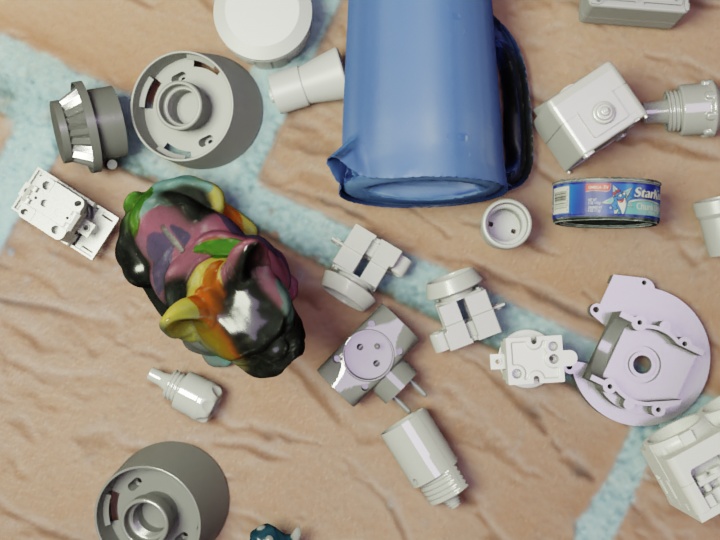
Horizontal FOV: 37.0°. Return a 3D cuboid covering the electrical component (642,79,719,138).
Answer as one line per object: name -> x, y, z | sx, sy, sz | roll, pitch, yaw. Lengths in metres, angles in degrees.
electrical component -> 0.265, -0.131, 0.887 | 0.062, 0.048, 0.048 | -3, 86, 7

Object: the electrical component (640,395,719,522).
electrical component -> 0.306, 0.128, 0.847 | 0.150, 0.089, 0.061 | -29, 87, -1

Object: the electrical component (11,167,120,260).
electrical component -> -0.244, -0.047, 0.879 | 0.081, 0.064, 0.042 | 32, 88, 2

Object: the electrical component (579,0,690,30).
electrical component -> 0.232, -0.235, 0.884 | 0.096, 0.061, 0.061 | 5, 87, 1

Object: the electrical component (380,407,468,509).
electrical component -> 0.056, 0.157, 0.872 | 0.043, 0.043, 0.081 | -32, 87, -1

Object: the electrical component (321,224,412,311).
electrical component -> 0.000, 0.000, 0.882 | 0.066, 0.048, 0.055 | 31, 80, 2

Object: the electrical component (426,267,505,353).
electrical component -> 0.083, 0.030, 0.879 | 0.066, 0.048, 0.055 | -21, 94, 0

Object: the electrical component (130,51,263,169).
electrical component -> -0.138, -0.134, 0.894 | 0.099, 0.064, 0.099 | 0, 92, 13

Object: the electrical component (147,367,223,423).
electrical component -> -0.146, 0.098, 0.883 | 0.061, 0.035, 0.035 | 27, 87, 4

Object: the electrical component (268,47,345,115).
electrical component -> -0.043, -0.154, 0.894 | 0.065, 0.044, 0.044 | -17, 86, 5

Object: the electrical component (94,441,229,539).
electrical component -> -0.163, 0.195, 0.875 | 0.099, 0.064, 0.099 | 1, 96, 11

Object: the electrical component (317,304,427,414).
electrical component -> 0.020, 0.082, 0.877 | 0.079, 0.044, 0.077 | 45, 88, 3

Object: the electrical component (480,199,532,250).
electrical component -> 0.118, -0.036, 0.881 | 0.040, 0.046, 0.040 | 0, 87, 1

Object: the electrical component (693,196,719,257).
electrical component -> 0.299, -0.037, 0.883 | 0.040, 0.040, 0.046 | -14, 93, 0

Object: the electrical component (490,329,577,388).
electrical component -> 0.138, 0.072, 0.870 | 0.066, 0.055, 0.048 | -4, 87, 1

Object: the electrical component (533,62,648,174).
electrical component -> 0.182, -0.125, 0.861 | 0.062, 0.096, 0.061 | -33, 86, -2

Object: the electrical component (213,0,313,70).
electrical component -> -0.079, -0.208, 0.892 | 0.080, 0.051, 0.080 | 0, 86, 1
